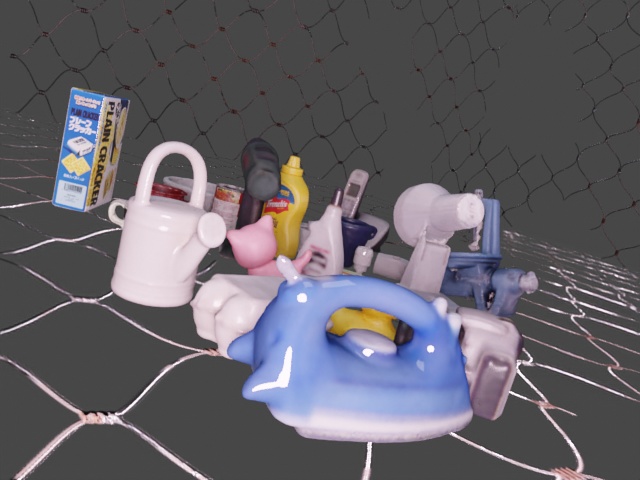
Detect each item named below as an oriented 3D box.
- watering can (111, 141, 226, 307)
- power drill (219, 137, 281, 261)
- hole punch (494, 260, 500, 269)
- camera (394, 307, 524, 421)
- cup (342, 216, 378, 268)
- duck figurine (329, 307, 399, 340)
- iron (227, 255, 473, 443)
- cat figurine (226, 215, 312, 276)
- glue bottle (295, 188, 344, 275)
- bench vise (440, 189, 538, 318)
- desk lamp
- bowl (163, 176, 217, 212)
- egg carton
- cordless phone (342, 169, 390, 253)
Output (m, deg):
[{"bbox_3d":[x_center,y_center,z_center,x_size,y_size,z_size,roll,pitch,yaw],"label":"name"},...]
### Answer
[{"bbox_3d":[-0.182,-0.022,0.704,0.172,0.194,0.101,18,11,17],"label":"watering can"},{"bbox_3d":[-0.122,-0.073,1.016,0.076,0.208,0.229,11,11,-16],"label":"power drill"},{"bbox_3d":[0.319,0.069,1.198,0.101,0.091,0.109,18,11,16],"label":"hole punch"},{"bbox_3d":[0.157,0.122,0.670,0.136,0.101,0.143,17,11,10],"label":"camera"},{"bbox_3d":[0.062,0.007,1.160,0.118,0.095,0.091,6,13,-38],"label":"cup"},{"bbox_3d":[0.063,0.093,0.734,0.104,0.086,0.078,18,11,17],"label":"duck figurine"},{"bbox_3d":[0.053,0.099,0.536,0.259,0.141,0.118,10,11,-22],"label":"iron"},{"bbox_3d":[-0.074,0.025,0.813,0.128,0.118,0.067,13,11,-7],"label":"cat figurine"},{"bbox_3d":[0.008,0.003,0.890,0.078,0.173,0.037,18,11,16],"label":"glue bottle"},{"bbox_3d":[0.321,0.025,1.076,0.206,0.220,0.122,20,12,28],"label":"bench vise"},{"bbox_3d":[0.207,0.011,1.011,0.118,0.213,0.202,11,11,-20],"label":"desk lamp"},{"bbox_3d":[-0.262,-0.083,1.242,0.167,0.075,0.167,14,10,-2],"label":"bowl"},{"bbox_3d":[-0.064,0.085,0.648,0.151,0.069,0.107,5,14,-42],"label":"egg carton"},{"bbox_3d":[0.102,-0.069,1.364,0.147,0.185,0.094,21,12,30],"label":"cordless phone"}]
